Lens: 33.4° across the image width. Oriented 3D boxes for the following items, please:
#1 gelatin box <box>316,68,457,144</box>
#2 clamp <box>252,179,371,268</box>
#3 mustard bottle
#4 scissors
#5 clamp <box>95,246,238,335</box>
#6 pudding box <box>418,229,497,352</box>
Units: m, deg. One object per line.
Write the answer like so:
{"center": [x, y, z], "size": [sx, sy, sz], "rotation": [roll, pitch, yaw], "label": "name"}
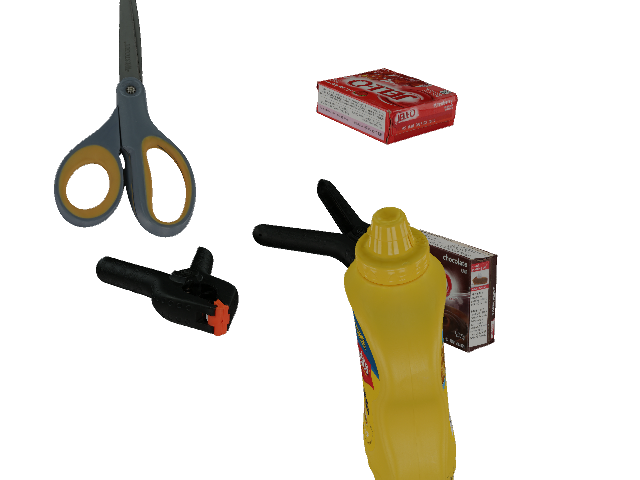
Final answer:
{"center": [0.052, -0.109, 0.847], "size": [0.073, 0.030, 0.089], "rotation": [-18, 32, -35], "label": "gelatin box"}
{"center": [0.034, 0.006, 1.263], "size": [0.210, 0.036, 0.164], "rotation": [32, 39, 24], "label": "clamp"}
{"center": [0.048, 0.062, 0.632], "size": [0.058, 0.191, 0.096], "rotation": [-7, 38, 1], "label": "mustard bottle"}
{"center": [-0.141, -0.085, 0.697], "size": [0.096, 0.202, 0.016], "rotation": [-16, -25, -17], "label": "scissors"}
{"center": [-0.122, 0.043, 1.008], "size": [0.120, 0.039, 0.172], "rotation": [-17, 30, -36], "label": "clamp"}
{"center": [0.116, 0.045, 1.006], "size": [0.039, 0.090, 0.114], "rotation": [-12, 19, -34], "label": "pudding box"}
